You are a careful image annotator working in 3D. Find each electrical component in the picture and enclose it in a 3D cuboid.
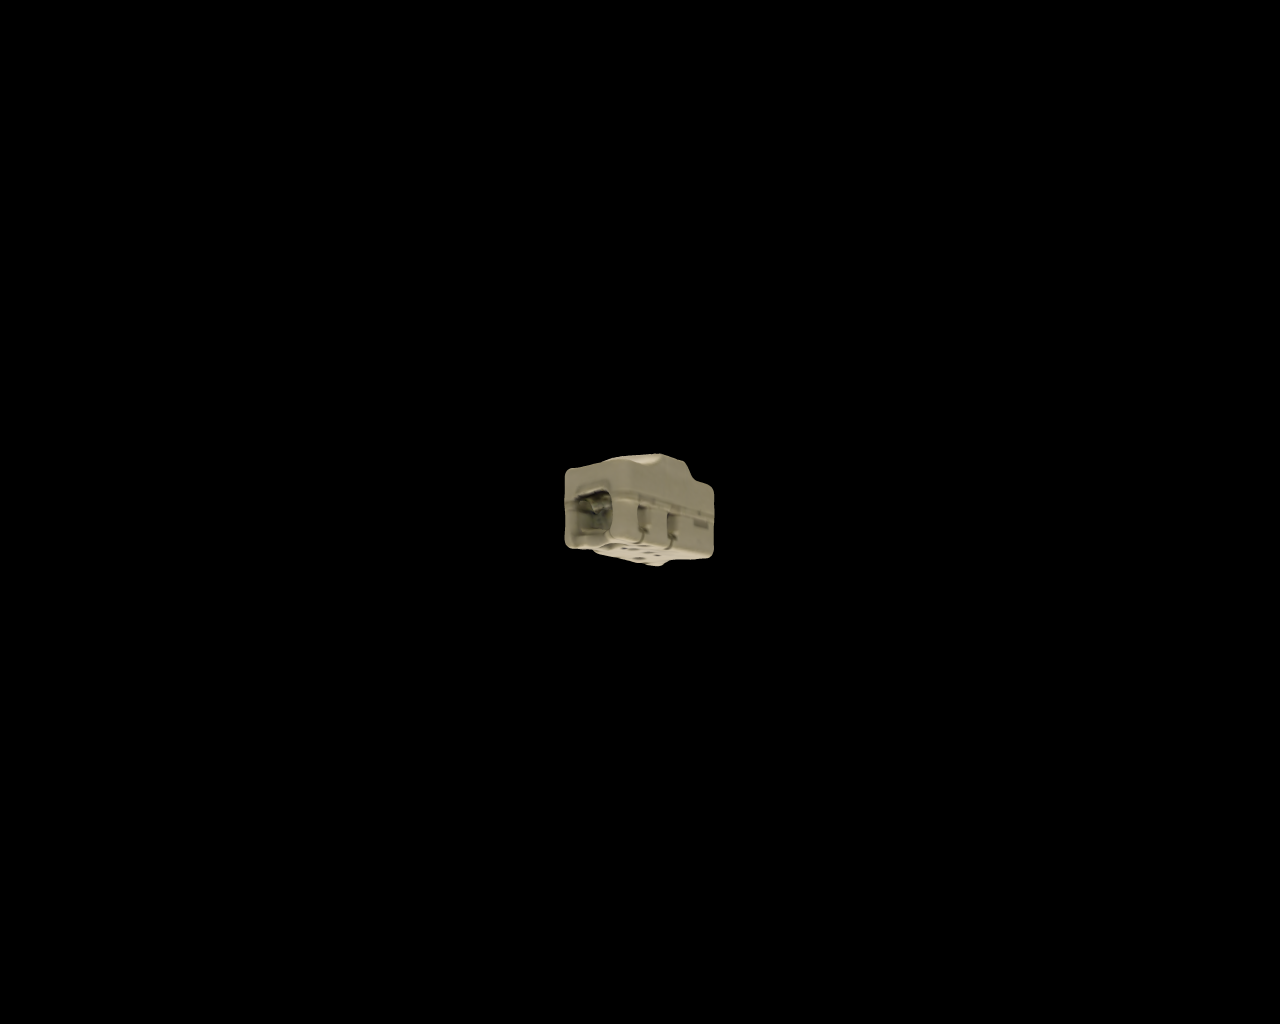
[{"bbox_3d":[0.001,-0.003,0.650,0.050,0.056,0.089,-11,-17,38],"label":"electrical component"}]
